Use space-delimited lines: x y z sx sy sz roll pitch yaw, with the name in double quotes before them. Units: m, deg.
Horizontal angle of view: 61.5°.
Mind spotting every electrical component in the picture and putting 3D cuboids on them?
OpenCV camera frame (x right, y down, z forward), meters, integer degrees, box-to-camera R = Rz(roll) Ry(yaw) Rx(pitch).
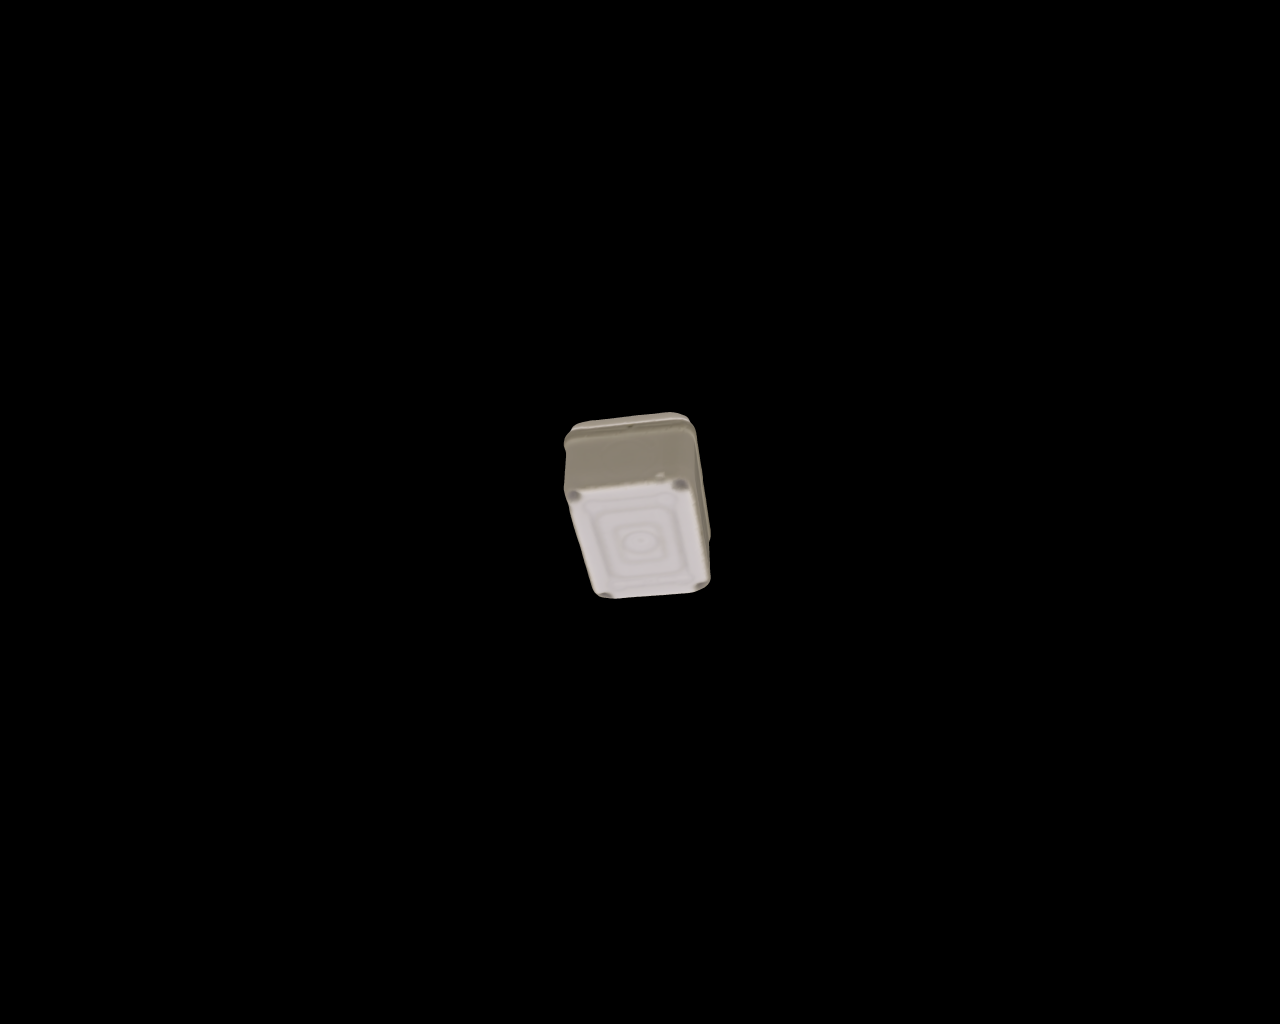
"electrical component" 0.001 -0.003 0.650 0.078 0.057 0.113 -5 -40 6
